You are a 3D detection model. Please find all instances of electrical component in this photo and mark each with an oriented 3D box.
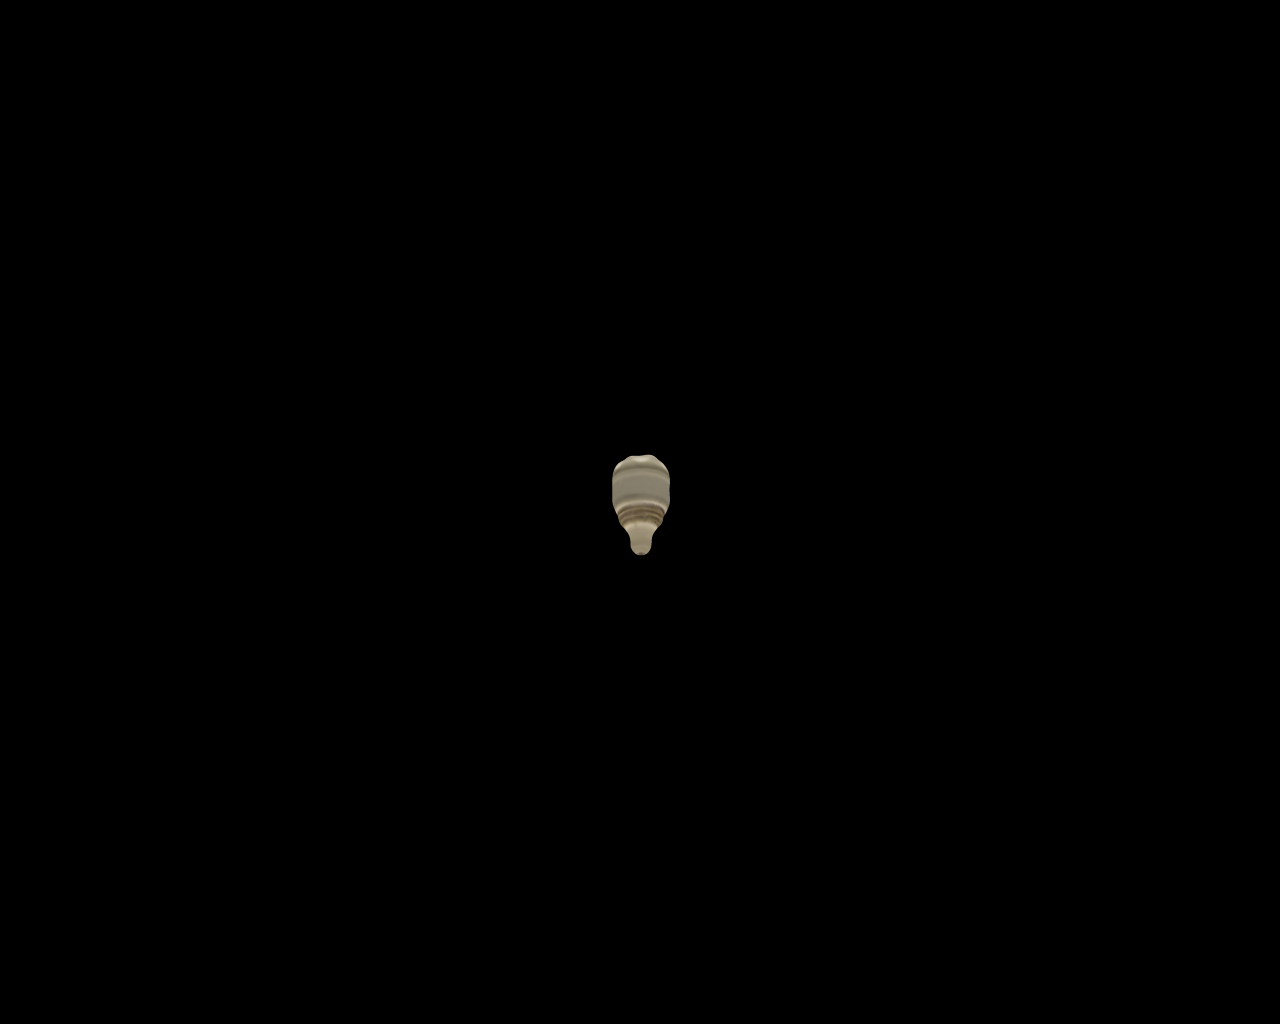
[{"bbox_3d":[0.001,-0.003,0.650,0.035,0.061,0.035,0,-23,0],"label":"electrical component"}]
